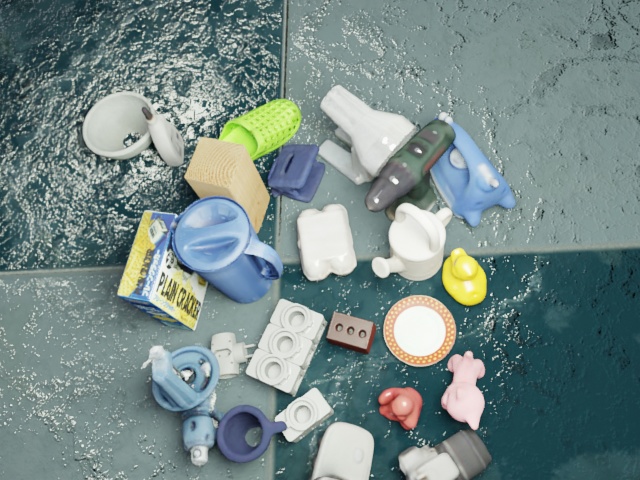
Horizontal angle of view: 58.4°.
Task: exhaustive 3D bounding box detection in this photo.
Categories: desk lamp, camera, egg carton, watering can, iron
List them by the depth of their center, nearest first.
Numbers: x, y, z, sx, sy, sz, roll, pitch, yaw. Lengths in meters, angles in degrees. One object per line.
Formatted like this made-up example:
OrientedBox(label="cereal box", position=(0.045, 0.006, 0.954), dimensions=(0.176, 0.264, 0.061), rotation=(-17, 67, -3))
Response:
OrientedBox(label="camera", position=(0.212, 0.376, 0.911), dimensions=(0.137, 0.101, 0.143), rotation=(-31, 67, -5))
OrientedBox(label="watering can", position=(0.169, 0.003, 1.019), dimensions=(0.100, 0.194, 0.173), rotation=(23, 73, 17))
OrientedBox(label="iron", position=(0.270, -0.163, 1.100), dimensions=(0.118, 0.141, 0.258), rotation=(-27, 67, -3))
OrientedBox(label="desk lamp", position=(0.079, -0.194, 1.102), dimensions=(0.202, 0.214, 0.118), rotation=(38, 78, 21))
OrientedBox(label="egg carton", position=(0.010, 0.004, 1.110), dimensions=(0.107, 0.069, 0.150), rotation=(-12, 67, 4))

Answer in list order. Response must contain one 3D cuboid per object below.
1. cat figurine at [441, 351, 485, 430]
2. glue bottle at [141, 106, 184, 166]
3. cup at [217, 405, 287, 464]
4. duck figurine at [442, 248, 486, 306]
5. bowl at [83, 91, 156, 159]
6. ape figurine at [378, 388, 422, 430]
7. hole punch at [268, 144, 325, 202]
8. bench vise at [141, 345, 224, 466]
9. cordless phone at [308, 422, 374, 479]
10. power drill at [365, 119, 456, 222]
OrientedBox(label="cat figurine", position=(0.240, 0.247, 0.950), dimensions=(0.067, 0.118, 0.128), rotation=(8, 69, 12))
OrientedBox(label="glue bottle", position=(-0.332, -0.227, 1.200), dimensions=(0.037, 0.173, 0.078), rotation=(-8, 67, 6))
OrientedBox(label="cup", position=(-0.107, 0.331, 0.981), dimensions=(0.117, 0.095, 0.091), rotation=(-13, 67, 3))
OrientedBox(label="duck figurine", position=(0.264, 0.063, 1.039), dimensions=(0.077, 0.086, 0.104), rotation=(-20, 66, 0))
OrientedBox(label="bowl", position=(-0.433, -0.242, 1.275), dimensions=(0.167, 0.075, 0.167), rotation=(-3, 68, 8))
OrientedBox(label="ape figurine", position=(0.138, 0.281, 0.966), dimensions=(0.076, 0.092, 0.077), rotation=(-26, 66, -2))
OrientedBox(label="hole punch", position=(-0.053, -0.142, 1.168), dimensions=(0.101, 0.091, 0.109), rotation=(16, 71, 15))
OrientedBox(label="bench vise", position=(-0.215, 0.258, 0.959), dimensions=(0.121, 0.220, 0.207), rotation=(-33, 67, -5))
OrientedBox(label="cordless phone", position=(0.026, 0.361, 0.899), dimensions=(0.094, 0.185, 0.147), rotation=(8, 70, 12))
OrientedBox(label="power drill", position=(0.165, -0.104, 1.055), dimensions=(0.075, 0.209, 0.230), rotation=(33, 76, 20))
